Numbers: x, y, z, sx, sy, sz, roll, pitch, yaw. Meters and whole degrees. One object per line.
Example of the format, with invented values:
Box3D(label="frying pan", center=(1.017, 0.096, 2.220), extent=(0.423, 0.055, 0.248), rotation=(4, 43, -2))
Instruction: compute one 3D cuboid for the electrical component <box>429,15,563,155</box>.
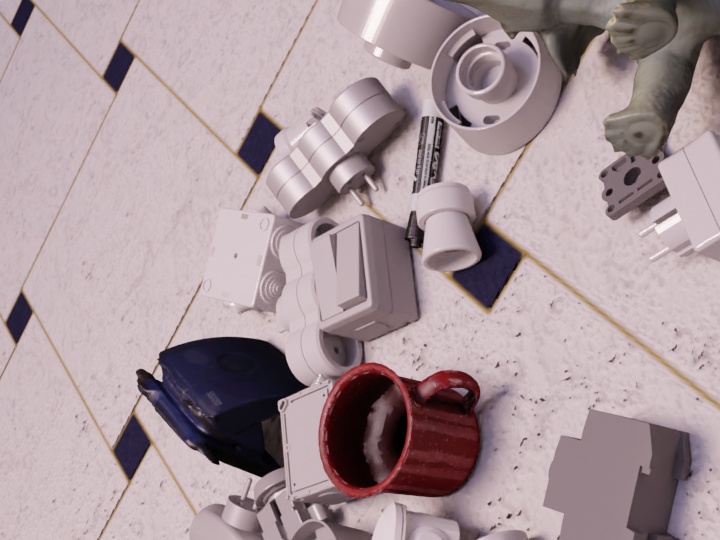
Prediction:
Box3D(label="electrical component", center=(0.102, -0.139, 0.805), extent=(0.099, 0.064, 0.099), rotation=(-9, 73, 31))

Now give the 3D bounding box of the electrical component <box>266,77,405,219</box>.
Box3D(label="electrical component", center=(-0.012, -0.088, 0.904), extent=(0.138, 0.052, 0.073), rotation=(-44, 74, 28))

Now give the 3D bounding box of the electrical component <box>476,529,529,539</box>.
Box3D(label="electrical component", center=(0.086, 0.221, 0.701), extent=(0.079, 0.043, 0.077), rotation=(-39, 52, 33))

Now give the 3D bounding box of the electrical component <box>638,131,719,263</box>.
Box3D(label="electrical component", center=(0.204, -0.033, 0.655), extent=(0.077, 0.047, 0.065), rotation=(-37, 53, 34))

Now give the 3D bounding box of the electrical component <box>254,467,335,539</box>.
Box3D(label="electrical component", center=(-0.056, 0.192, 0.863), extent=(0.066, 0.048, 0.055), rotation=(-46, 56, 27))

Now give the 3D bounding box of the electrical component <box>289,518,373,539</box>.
Box3D(label="electrical component", center=(-0.024, 0.236, 0.799), extent=(0.099, 0.064, 0.099), rotation=(-18, 65, 43))

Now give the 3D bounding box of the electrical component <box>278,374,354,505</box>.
Box3D(label="electrical component", center=(-0.019, 0.128, 0.831), extent=(0.062, 0.061, 0.096), rotation=(-27, 59, 39))

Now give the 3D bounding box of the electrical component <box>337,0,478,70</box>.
Box3D(label="electrical component", center=(0.033, -0.194, 0.850), extent=(0.108, 0.108, 0.060), rotation=(47, 118, 44))

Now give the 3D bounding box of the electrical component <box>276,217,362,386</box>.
Box3D(label="electrical component", center=(-0.045, 0.031, 0.897), extent=(0.074, 0.052, 0.138), rotation=(-26, 59, 39))

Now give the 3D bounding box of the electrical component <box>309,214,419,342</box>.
Box3D(label="electrical component", center=(0.000, 0.000, 0.853), extent=(0.062, 0.061, 0.096), rotation=(-26, 59, 39))

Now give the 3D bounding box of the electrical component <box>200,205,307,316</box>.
Box3D(label="electrical component", center=(-0.094, -0.008, 0.966), extent=(0.100, 0.048, 0.099), rotation=(10, 86, 47))

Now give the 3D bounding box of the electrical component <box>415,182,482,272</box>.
Box3D(label="electrical component", center=(0.066, -0.032, 0.805), extent=(0.045, 0.045, 0.055), rotation=(-27, 59, 39))

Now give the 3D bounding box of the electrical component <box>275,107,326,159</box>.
Box3D(label="electrical component", center=(-0.047, -0.118, 0.958), extent=(0.046, 0.040, 0.040), rotation=(-37, 53, 27))

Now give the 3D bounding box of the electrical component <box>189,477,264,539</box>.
Box3D(label="electrical component", center=(-0.100, 0.215, 0.903), extent=(0.077, 0.043, 0.079), rotation=(23, 94, 48))

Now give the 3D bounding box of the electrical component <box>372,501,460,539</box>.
Box3D(label="electrical component", center=(0.034, 0.202, 0.733), extent=(0.080, 0.051, 0.080), rotation=(-166, 90, -86))
